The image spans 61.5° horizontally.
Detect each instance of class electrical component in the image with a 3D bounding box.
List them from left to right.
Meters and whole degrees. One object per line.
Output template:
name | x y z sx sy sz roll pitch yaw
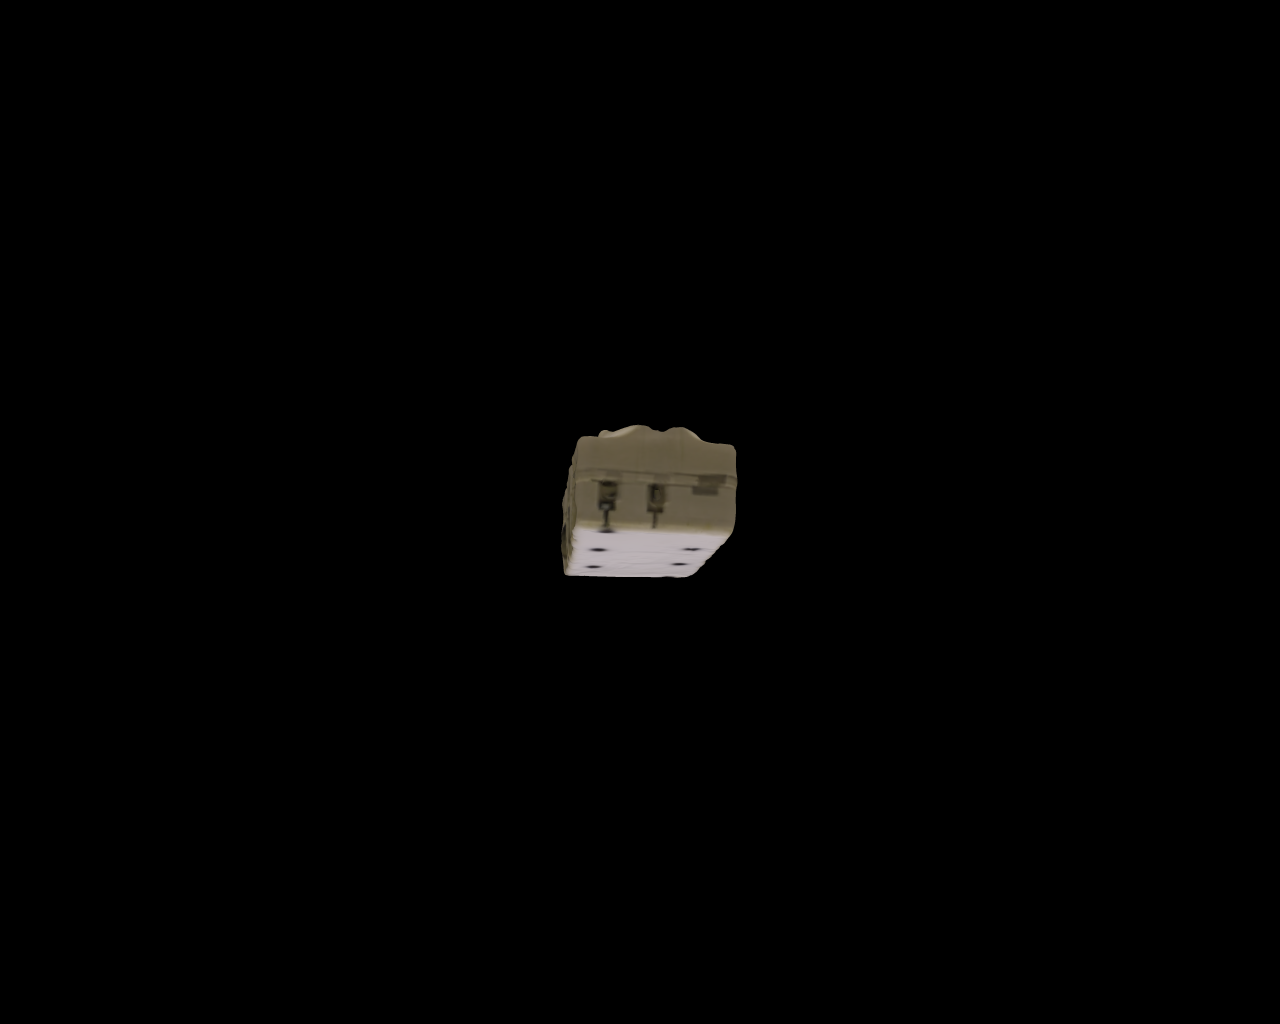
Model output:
electrical component | 0.001 -0.003 0.650 0.089 0.062 0.150 2 -13 -7
